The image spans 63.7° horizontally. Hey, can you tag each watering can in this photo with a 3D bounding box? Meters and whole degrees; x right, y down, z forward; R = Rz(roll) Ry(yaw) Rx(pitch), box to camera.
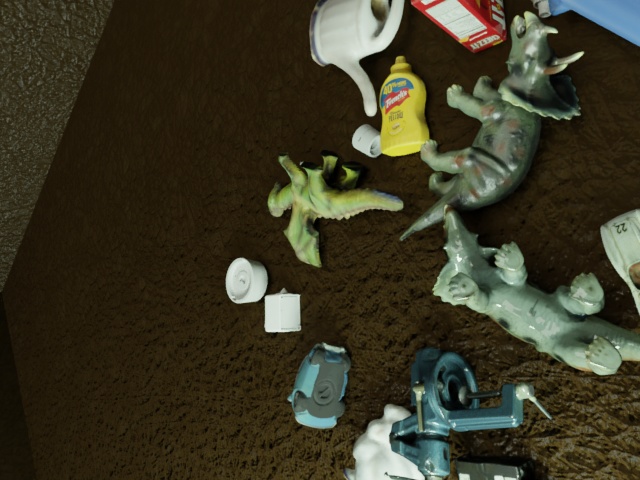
[{"bbox_3d":[0.067,-0.414,1.074,0.224,0.103,0.351,3,76,45],"label":"watering can"}]

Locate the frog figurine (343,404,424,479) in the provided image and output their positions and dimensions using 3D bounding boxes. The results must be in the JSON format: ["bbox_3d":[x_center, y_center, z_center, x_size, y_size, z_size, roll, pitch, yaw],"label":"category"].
[{"bbox_3d":[0.126,0.375,0.882,0.138,0.123,0.159,28,96,10],"label":"frog figurine"}]

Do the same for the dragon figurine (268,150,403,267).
[{"bbox_3d":[0.003,-0.056,1.110,0.416,0.123,0.238,36,126,44],"label":"dragon figurine"}]
